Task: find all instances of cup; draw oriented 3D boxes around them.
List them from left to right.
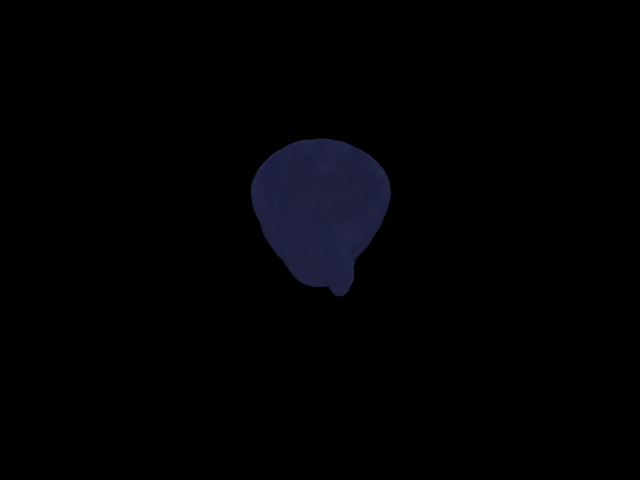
[{"bbox_3d":[0.004,0.001,0.400,0.092,0.095,0.117,-9,54,-7],"label":"cup"}]
